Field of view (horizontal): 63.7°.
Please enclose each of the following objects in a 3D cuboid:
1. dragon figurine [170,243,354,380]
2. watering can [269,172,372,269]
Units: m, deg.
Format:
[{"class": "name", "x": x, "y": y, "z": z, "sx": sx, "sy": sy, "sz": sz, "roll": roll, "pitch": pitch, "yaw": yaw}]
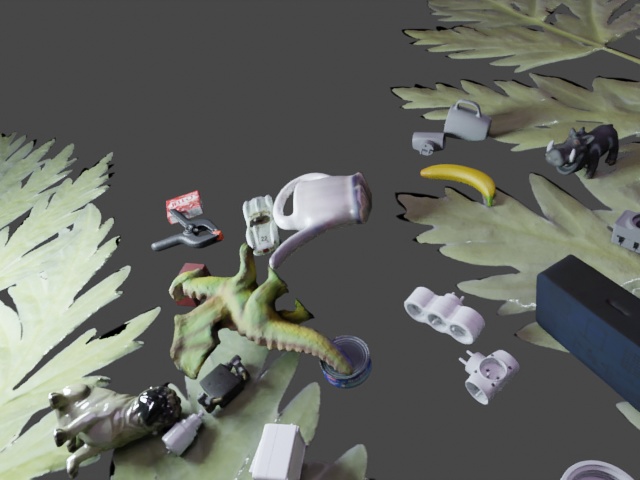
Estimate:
[{"class": "dragon figurine", "x": -0.147, "y": 0.157, "z": 0.921, "sx": 0.244, "sy": 0.119, "sz": 0.417, "roll": -36, "pitch": 48, "yaw": -11}, {"class": "watering can", "x": 0.003, "y": -0.057, "z": 1.125, "sx": 0.224, "sy": 0.102, "sz": 0.356, "roll": -7, "pitch": 35, "yaw": 8}]
